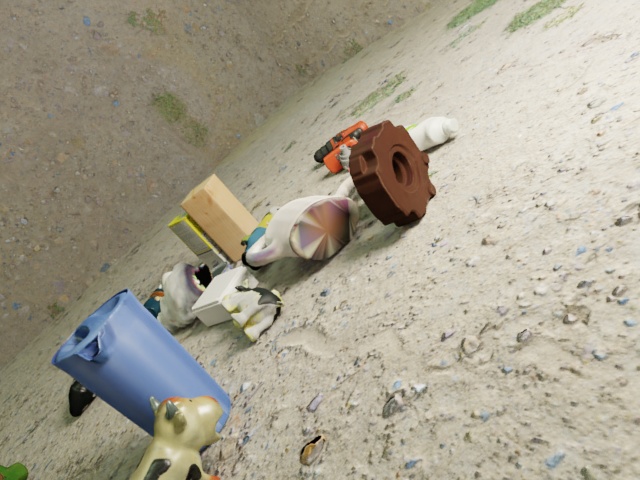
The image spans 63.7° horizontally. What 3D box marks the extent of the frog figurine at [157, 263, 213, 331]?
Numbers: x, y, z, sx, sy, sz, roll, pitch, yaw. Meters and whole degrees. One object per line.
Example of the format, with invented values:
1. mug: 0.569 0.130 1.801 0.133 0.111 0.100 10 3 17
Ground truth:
1. frog figurine: -0.328 0.134 1.191 0.159 0.139 0.122 -33 -16 9

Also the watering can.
1. watering can: 0.003 -0.053 1.049 0.351 0.103 0.224 -37 18 -21
